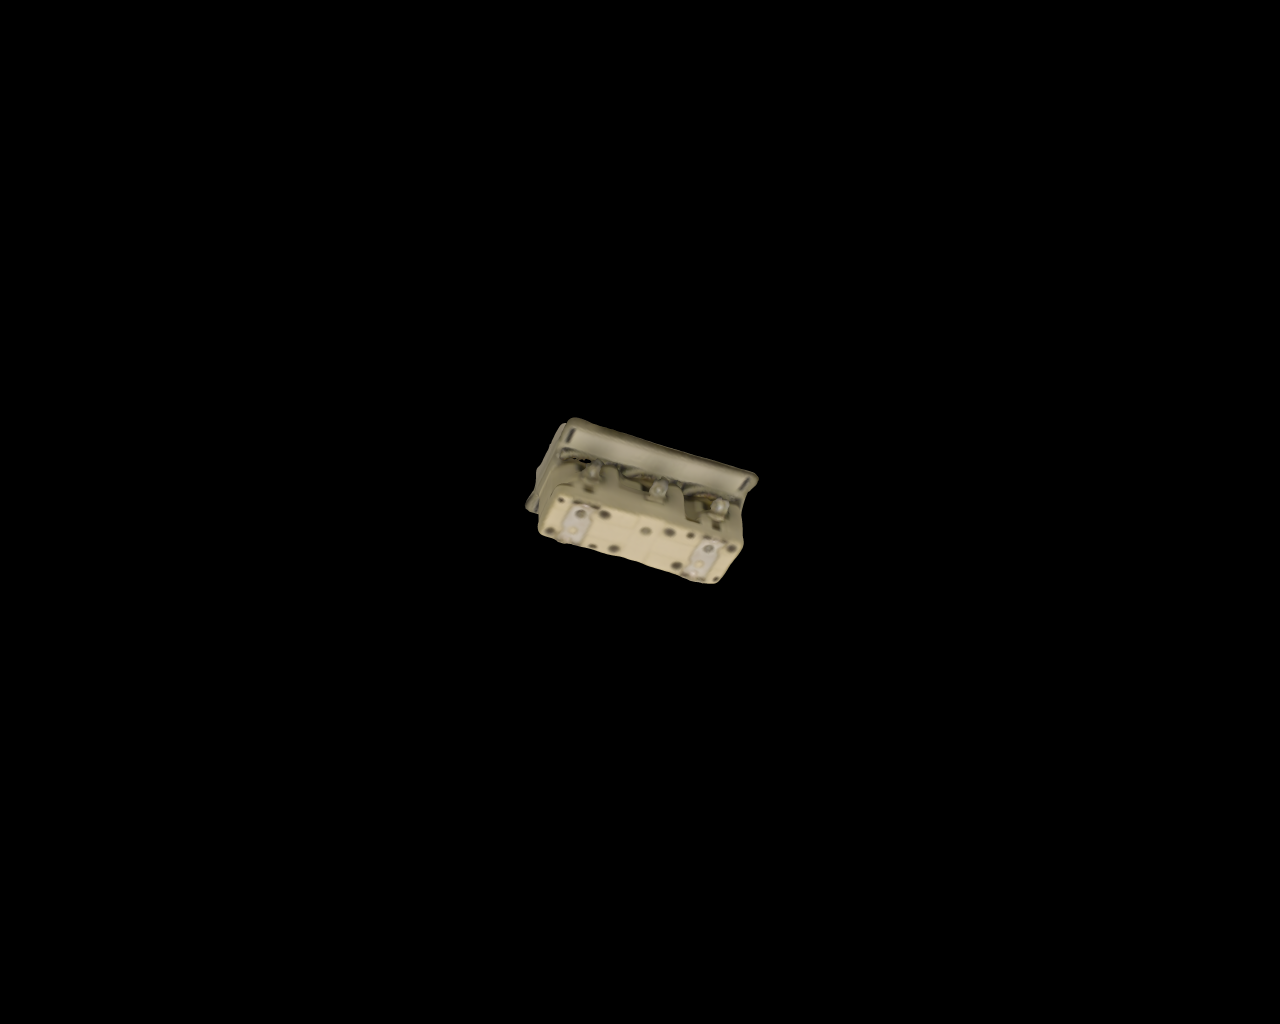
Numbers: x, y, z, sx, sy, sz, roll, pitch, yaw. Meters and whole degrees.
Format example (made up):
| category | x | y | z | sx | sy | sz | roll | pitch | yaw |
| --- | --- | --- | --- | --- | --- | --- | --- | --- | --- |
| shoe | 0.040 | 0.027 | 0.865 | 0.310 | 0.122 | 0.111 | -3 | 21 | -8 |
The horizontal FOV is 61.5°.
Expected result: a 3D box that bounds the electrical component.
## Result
| category | x | y | z | sx | sy | sz | roll | pitch | yaw |
| --- | --- | --- | --- | --- | --- | --- | --- | --- | --- |
| electrical component | 0.001 | -0.003 | 0.650 | 0.121 | 0.063 | 0.078 | 17 | -48 | -16 |
